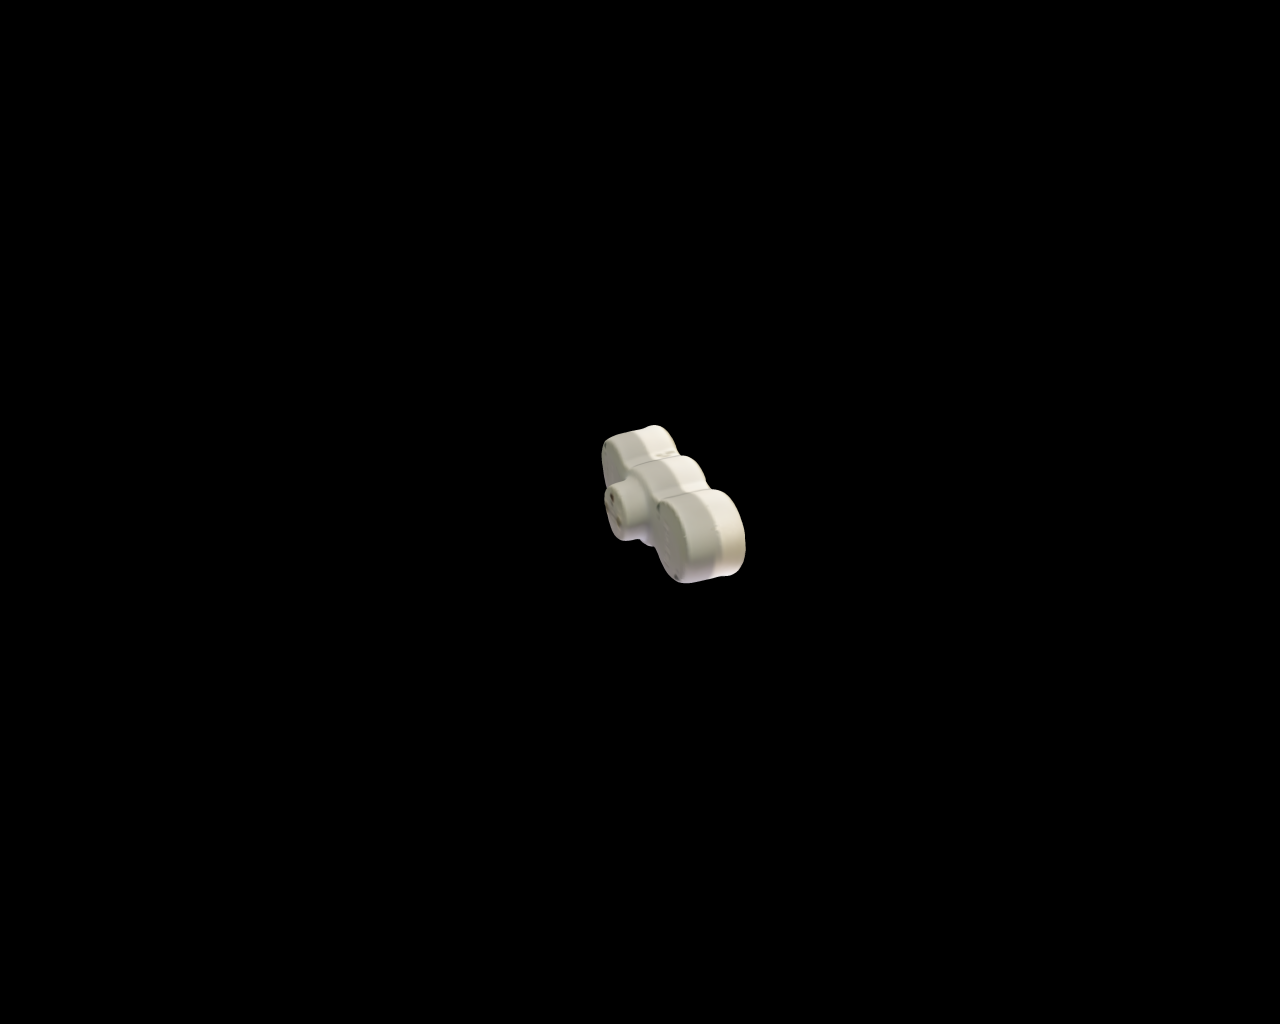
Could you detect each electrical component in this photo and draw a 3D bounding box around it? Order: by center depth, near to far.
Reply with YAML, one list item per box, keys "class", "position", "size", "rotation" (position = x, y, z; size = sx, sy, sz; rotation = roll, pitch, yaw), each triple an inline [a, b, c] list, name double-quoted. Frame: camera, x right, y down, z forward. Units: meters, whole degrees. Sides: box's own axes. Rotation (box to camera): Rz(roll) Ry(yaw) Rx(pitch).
- class: "electrical component"
  position: [0.001, -0.003, 0.650]
  size: [0.074, 0.052, 0.138]
  rotation: [-12, 33, -19]
